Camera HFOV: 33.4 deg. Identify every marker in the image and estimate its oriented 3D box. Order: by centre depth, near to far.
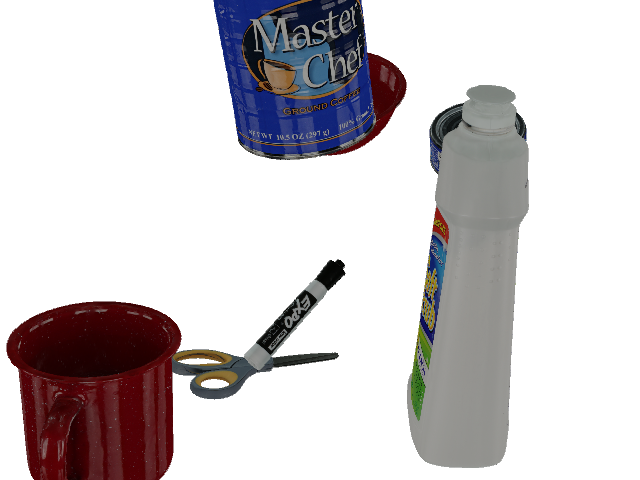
[{"bbox_3d":[-0.020,0.063,0.932,0.020,0.121,0.020,38,-17,14],"label":"marker"}]

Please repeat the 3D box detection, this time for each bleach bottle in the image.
[{"bbox_3d":[0.096,0.020,0.680,0.068,0.251,0.102,1,30,1],"label":"bleach bottle"}]

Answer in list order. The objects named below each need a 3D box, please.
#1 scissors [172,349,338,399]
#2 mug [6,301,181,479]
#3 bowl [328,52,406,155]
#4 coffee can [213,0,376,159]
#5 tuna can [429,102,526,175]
[{"bbox_3d":[-0.067,0.148,1.191,0.201,0.016,0.096,4,25,-14],"label":"scissors"},{"bbox_3d":[-0.124,0.094,0.581,0.093,0.081,0.117,4,22,4],"label":"mug"},{"bbox_3d":[0.011,-0.138,1.129,0.162,0.055,0.162,-4,40,3],"label":"bowl"},{"bbox_3d":[-0.019,-0.142,0.742,0.103,0.140,0.103,-7,31,4],"label":"coffee can"},{"bbox_3d":[0.139,-0.087,0.944,0.086,0.034,0.086,-5,41,4],"label":"tuna can"}]
